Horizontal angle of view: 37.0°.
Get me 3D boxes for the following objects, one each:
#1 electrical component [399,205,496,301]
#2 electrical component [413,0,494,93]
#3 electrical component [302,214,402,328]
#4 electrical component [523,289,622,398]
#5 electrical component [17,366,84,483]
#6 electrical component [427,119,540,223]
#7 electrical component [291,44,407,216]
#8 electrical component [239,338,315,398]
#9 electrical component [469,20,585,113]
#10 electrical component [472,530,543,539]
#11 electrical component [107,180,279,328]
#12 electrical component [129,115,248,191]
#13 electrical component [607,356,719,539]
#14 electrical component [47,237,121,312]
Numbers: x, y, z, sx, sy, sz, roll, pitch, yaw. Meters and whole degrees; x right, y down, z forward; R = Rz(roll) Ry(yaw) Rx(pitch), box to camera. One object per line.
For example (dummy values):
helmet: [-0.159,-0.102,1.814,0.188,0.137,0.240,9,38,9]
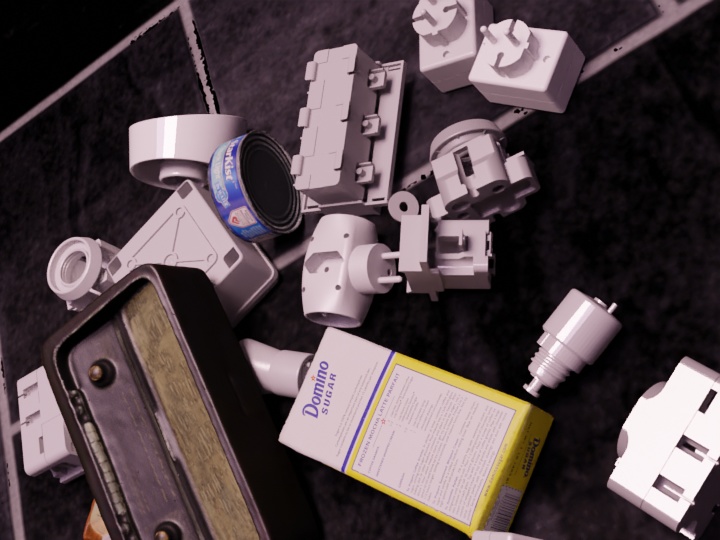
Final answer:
electrical component: [0.062,-0.010,0.750,0.064,0.081,0.042,1,70,10]
electrical component: [0.065,-0.184,0.812,0.047,0.077,0.065,-12,65,29]
electrical component: [0.000,0.000,0.799,0.079,0.043,0.077,-4,69,37]
electrical component: [0.134,0.048,0.695,0.078,0.040,0.040,-52,53,5]
electrical component: [-0.248,0.125,0.909,0.056,0.050,0.089,-29,57,21]
electrical component: [0.082,-0.070,0.767,0.078,0.058,0.057,-25,61,20]
electrical component: [-0.012,-0.109,0.840,0.079,0.063,0.121,-4,69,32]
electrical component: [-0.062,0.077,0.813,0.065,0.044,0.044,5,74,30]
electrical component: [0.112,-0.153,0.769,0.066,0.077,0.047,16,81,37]
electrical component: [0.092,0.188,0.656,0.077,0.066,0.047,-19,57,59]
electrical component: [-0.138,0.002,0.883,0.108,0.056,0.108,-46,53,10]
electrical component: [-0.146,-0.104,0.908,0.099,0.099,0.064,-6,74,32]
electrical component: [0.190,0.102,0.630,0.056,0.050,0.089,31,90,38]
electrical component: [-0.236,0.005,0.946,0.078,0.057,0.058,-31,57,19]
